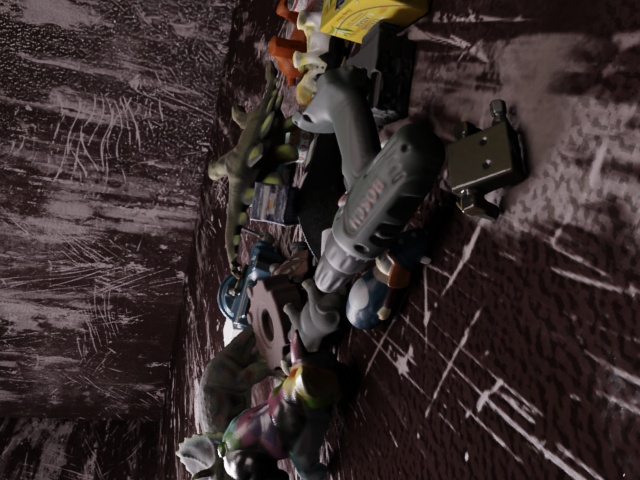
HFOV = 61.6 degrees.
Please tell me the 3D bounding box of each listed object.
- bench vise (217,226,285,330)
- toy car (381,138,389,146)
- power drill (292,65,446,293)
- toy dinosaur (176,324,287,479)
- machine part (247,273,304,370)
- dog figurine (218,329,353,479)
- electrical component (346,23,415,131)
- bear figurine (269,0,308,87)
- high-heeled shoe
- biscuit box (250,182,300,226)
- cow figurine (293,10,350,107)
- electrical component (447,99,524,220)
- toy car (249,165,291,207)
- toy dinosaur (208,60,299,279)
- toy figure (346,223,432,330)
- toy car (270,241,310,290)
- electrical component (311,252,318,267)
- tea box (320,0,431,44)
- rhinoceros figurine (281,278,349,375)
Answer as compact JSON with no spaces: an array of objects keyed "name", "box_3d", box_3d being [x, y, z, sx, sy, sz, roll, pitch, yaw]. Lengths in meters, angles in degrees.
[{"name":"bench vise","box_3d":[-0.171,0.094,1.224,0.241,0.129,0.223,-18,66,61]},{"name":"toy car","box_3d":[0.078,-0.086,0.690,0.202,0.056,0.073,-177,95,-70]},{"name":"power drill","box_3d":[0.031,-0.077,0.614,0.232,0.086,0.207,-48,45,45]},{"name":"toy dinosaur","box_3d":[-0.165,0.297,1.015,0.131,0.192,0.405,126,145,-50]},{"name":"machine part","box_3d":[-0.077,0.149,0.968,0.180,0.056,0.179,31,126,57]},{"name":"dog figurine","box_3d":[-0.051,0.236,0.758,0.109,0.192,0.219,-103,13,-60]},{"name":"electrical component","box_3d":[0.078,-0.226,0.749,0.115,0.058,0.134,172,105,-68]},{"name":"bear figurine","box_3d":[-0.061,-0.401,1.116,0.196,0.132,0.120,12,88,65]},{"name":"high-heeled shoe","box_3d":[0.016,-0.096,0.868,0.145,0.086,0.248,-74,-8,-67]},{"name":"biscuit box","box_3d":[-0.051,-0.058,0.897,0.202,0.059,0.062,-5,-76,-75]},{"name":"cow figurine","box_3d":[0.003,-0.324,0.970,0.068,0.098,0.167,-61,-24,-74]},{"name":"electrical component","box_3d":[0.152,-0.070,0.503,0.078,0.045,0.102,-25,57,34]},{"name":"toy car","box_3d":[-0.117,-0.139,1.191,0.109,0.103,0.161,1,75,48]},{"name":"toy dinosaur","box_3d":[-0.128,-0.146,1.025,0.199,0.105,0.471,-14,62,54]},{"name":"toy figure","box_3d":[0.079,0.046,0.638,0.064,0.058,0.154,42,130,20]},{"name":"toy car","box_3d":[-0.065,0.069,1.040,0.202,0.053,0.089,135,142,-61]},{"name":"electrical component","box_3d":[-0.002,-0.003,0.908,0.063,0.021,0.094,103,172,-74]},{"name":"tea box","box_3d":[0.074,-0.332,0.744,0.170,0.098,0.068,-171,90,-72]},{"name":"rhinoceros figurine","box_3d":[-0.007,0.140,0.827,0.190,0.073,0.112,-61,39,42]}]
